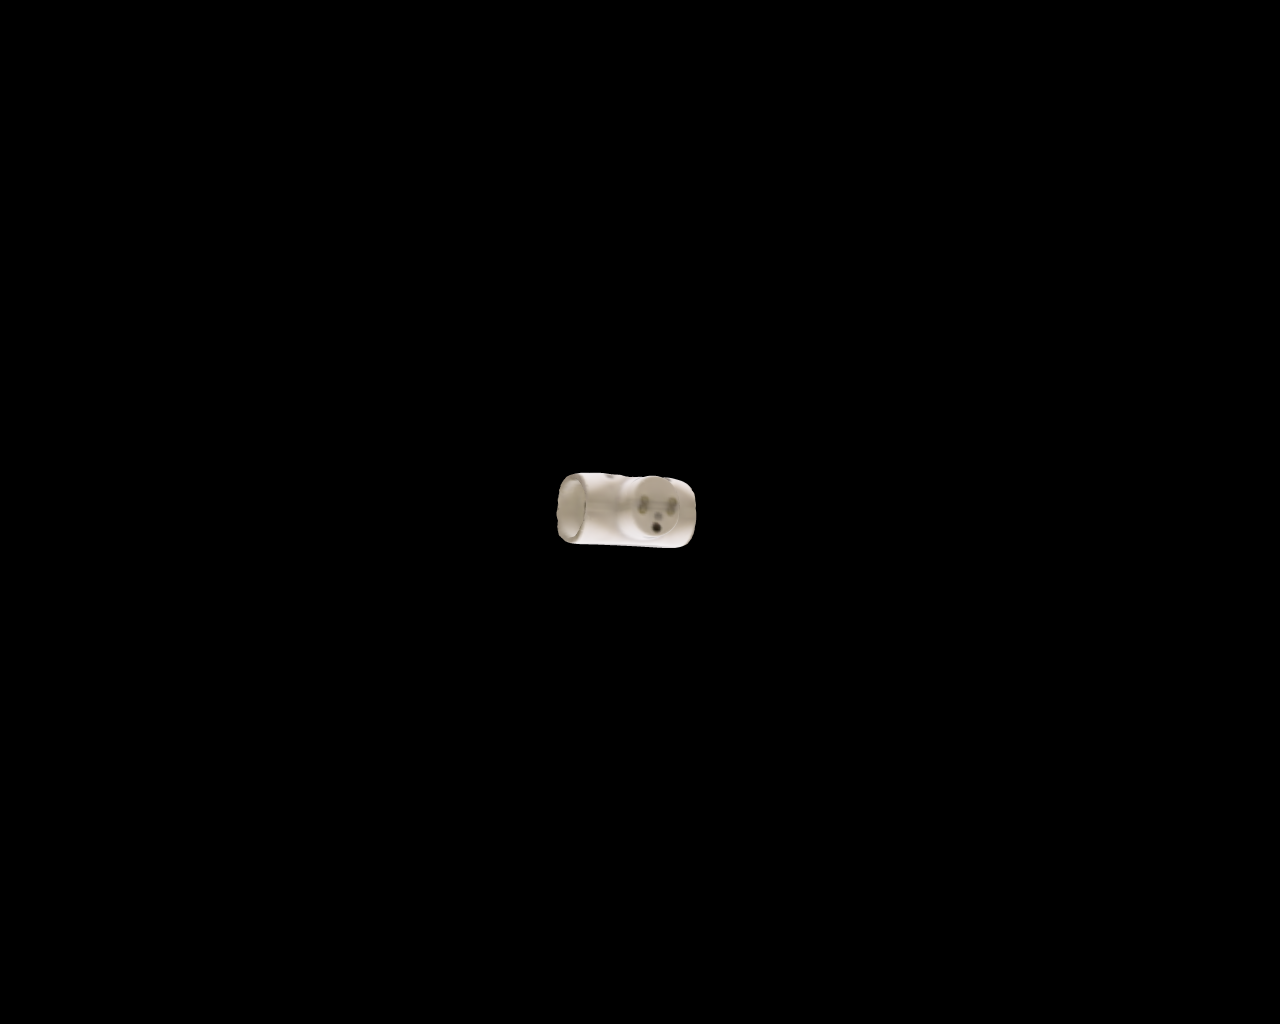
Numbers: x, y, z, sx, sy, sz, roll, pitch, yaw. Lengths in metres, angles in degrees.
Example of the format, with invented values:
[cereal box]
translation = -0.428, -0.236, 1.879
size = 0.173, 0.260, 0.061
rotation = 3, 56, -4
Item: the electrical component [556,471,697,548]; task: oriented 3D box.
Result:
[electrical component]
translation = 0.001, -0.003, 0.650
size = 0.077, 0.044, 0.079
rotation = 4, -7, -29
